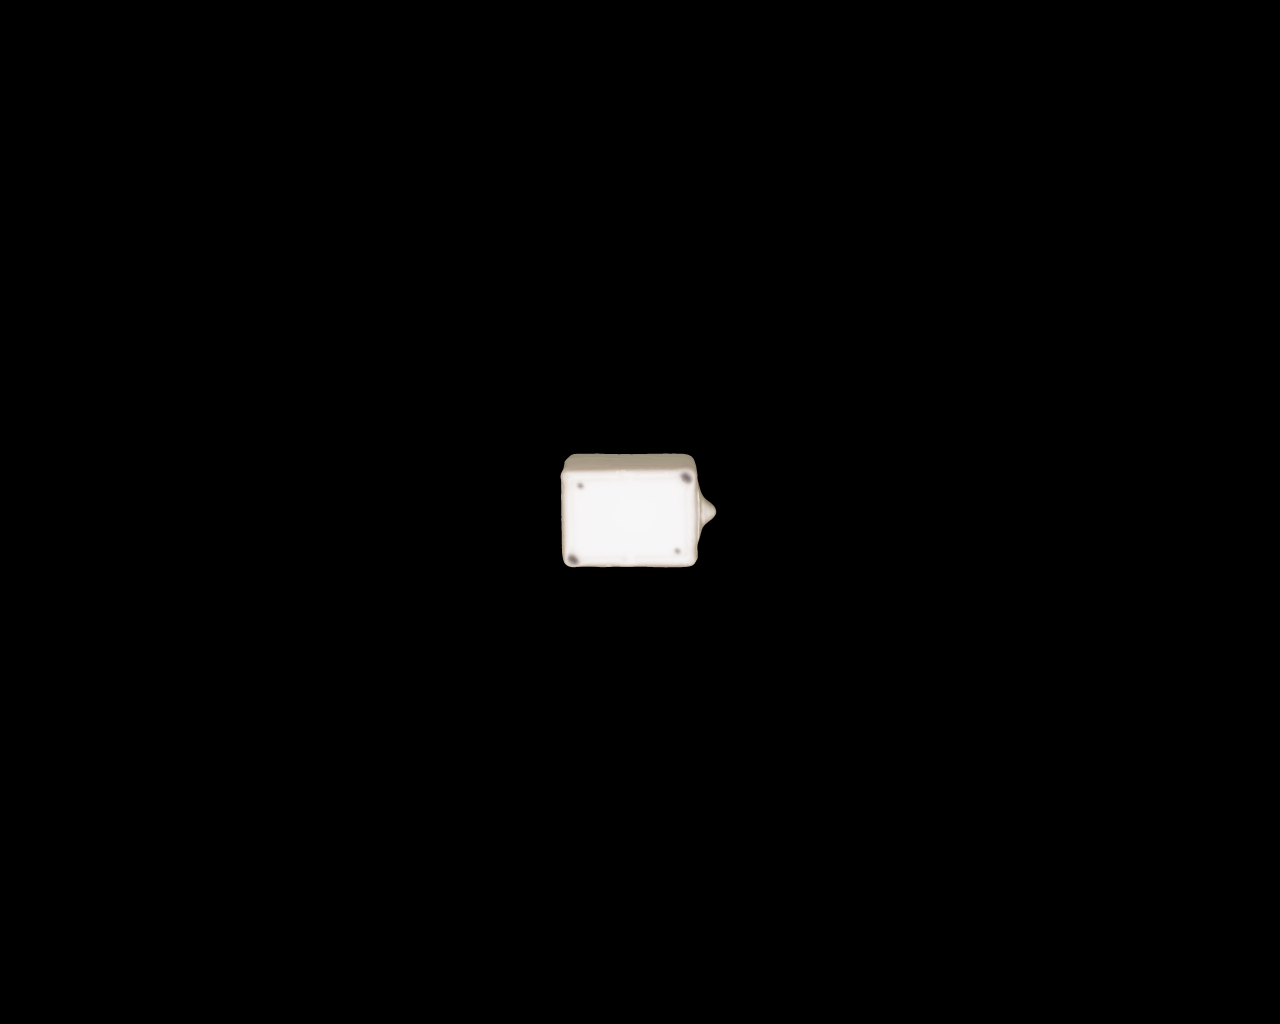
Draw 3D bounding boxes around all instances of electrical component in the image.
[{"bbox_3d":[0.001,-0.003,0.650,0.096,0.061,0.061,0,13,0],"label":"electrical component"}]
